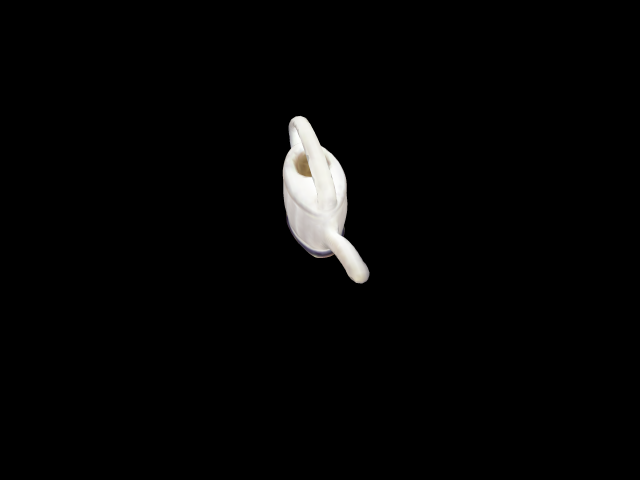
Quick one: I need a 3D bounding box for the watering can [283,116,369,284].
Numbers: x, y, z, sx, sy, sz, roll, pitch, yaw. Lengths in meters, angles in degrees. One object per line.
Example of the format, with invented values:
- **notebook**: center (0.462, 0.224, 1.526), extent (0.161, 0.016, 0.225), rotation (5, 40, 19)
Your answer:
- **watering can**: center (0.003, -0.043, 0.850), extent (0.104, 0.355, 0.219), rotation (-14, -31, -8)
